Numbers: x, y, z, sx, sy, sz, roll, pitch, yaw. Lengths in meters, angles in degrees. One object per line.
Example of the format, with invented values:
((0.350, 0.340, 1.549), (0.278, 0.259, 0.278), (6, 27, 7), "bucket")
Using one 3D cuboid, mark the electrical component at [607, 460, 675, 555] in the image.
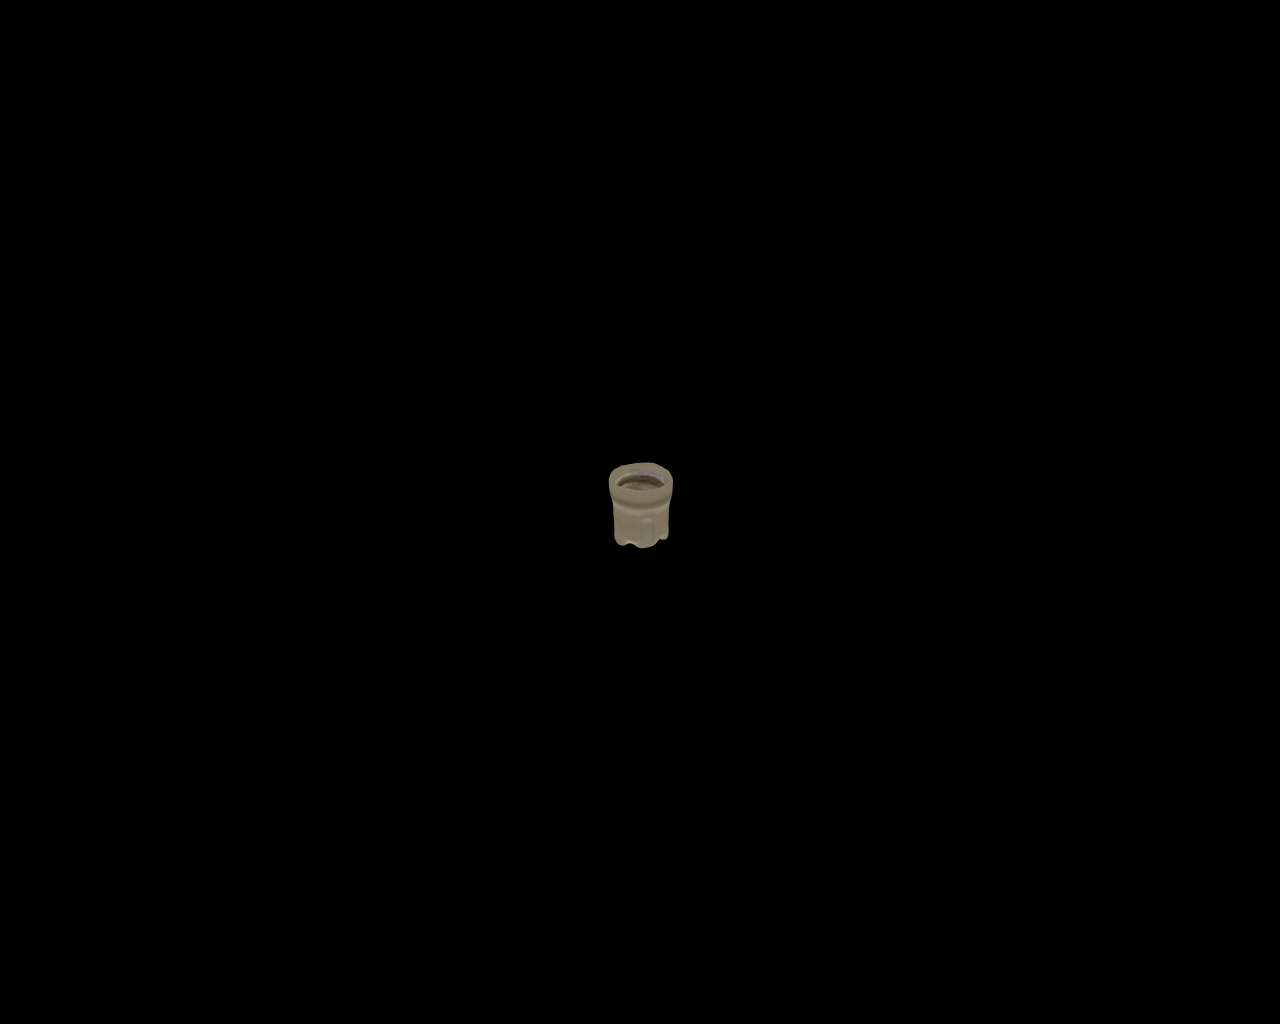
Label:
((0.001, -0.003, 0.650), (0.040, 0.046, 0.040), (0, 31, 0), "electrical component")
